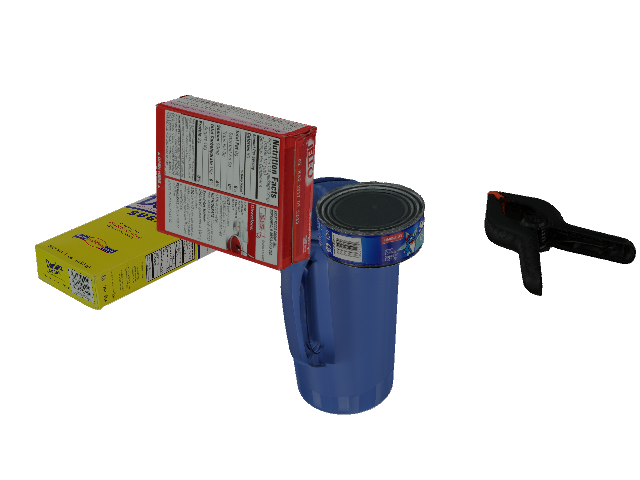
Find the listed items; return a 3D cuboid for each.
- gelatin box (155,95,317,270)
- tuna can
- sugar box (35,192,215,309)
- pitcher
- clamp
[{"bbox_3d":[-0.045,-0.032,0.561,0.089,0.073,0.030,16,26,30],"label":"gelatin box"},{"bbox_3d":[0.040,-0.013,0.843,0.086,0.034,0.086,-3,30,2],"label":"tuna can"},{"bbox_3d":[-0.187,0.004,1.076,0.093,0.048,0.175,23,38,33],"label":"sugar box"},{"bbox_3d":[0.017,0.068,1.130,0.149,0.243,0.145,-13,32,-15],"label":"pitcher"},{"bbox_3d":[0.228,-0.006,1.065,0.120,0.039,0.171,-8,33,-15],"label":"clamp"}]
